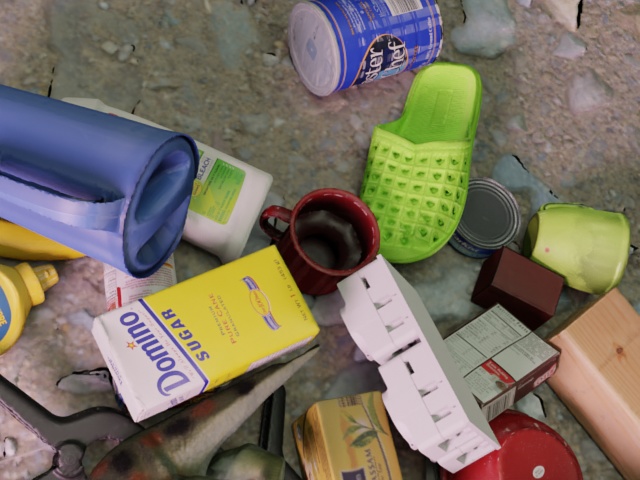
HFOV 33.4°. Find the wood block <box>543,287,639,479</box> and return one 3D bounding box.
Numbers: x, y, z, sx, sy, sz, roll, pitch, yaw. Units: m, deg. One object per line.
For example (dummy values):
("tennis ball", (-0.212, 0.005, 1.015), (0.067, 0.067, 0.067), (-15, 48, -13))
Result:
("wood block", (0.324, 0.164, 1.101), (0.090, 0.090, 0.206), (-34, 81, -26))

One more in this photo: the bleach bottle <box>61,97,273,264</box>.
("bleach bottle", (-0.179, -0.069, 1.057), (0.250, 0.068, 0.102), (24, 64, -4))

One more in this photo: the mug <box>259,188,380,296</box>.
("mug", (-0.007, 0.001, 1.069), (0.117, 0.082, 0.093), (23, 63, -7))

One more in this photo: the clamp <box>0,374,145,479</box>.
("clamp", (-0.228, 0.202, 0.934), (0.209, 0.036, 0.164), (14, 77, -19))

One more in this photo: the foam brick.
("foam brick", (0.210, 0.052, 1.133), (0.078, 0.053, 0.051), (28, 61, -6))

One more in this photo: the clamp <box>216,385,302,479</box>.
("clamp", (-0.068, 0.219, 0.981), (0.120, 0.039, 0.171), (-11, 72, -20))

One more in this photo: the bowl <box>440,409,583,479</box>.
("bowl", (0.200, 0.235, 1.043), (0.162, 0.055, 0.162), (10, 62, -19))

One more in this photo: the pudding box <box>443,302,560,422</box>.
("pudding box", (0.171, 0.124, 1.080), (0.113, 0.039, 0.090), (-28, 50, -27))

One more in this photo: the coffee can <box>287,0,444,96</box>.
("coffee can", (0.049, -0.225, 1.172), (0.140, 0.103, 0.103), (-19, 75, -24))

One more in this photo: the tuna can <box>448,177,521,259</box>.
("tuna can", (0.174, -0.024, 1.164), (0.086, 0.034, 0.086), (7, 66, -15))

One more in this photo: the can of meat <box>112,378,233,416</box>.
("can of meat", (-0.136, 0.122, 0.975), (0.102, 0.084, 0.057), (-7, 70, -20))

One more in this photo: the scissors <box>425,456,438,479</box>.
("scissors", (0.095, 0.292, 1.015), (0.096, 0.016, 0.202), (-10, 71, -21))

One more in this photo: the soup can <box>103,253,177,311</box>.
("soup can", (-0.167, 0.051, 1.005), (0.068, 0.069, 0.102), (-3, 68, -19))

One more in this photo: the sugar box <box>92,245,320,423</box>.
("sugar box", (-0.099, 0.079, 0.931), (0.176, 0.048, 0.093), (-23, 75, -26))

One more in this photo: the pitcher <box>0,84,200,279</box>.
("pitcher", (-0.243, -0.064, 0.946), (0.243, 0.149, 0.145), (19, 62, 15))

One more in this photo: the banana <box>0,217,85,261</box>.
("banana", (-0.277, -0.012, 1.014), (0.197, 0.037, 0.069), (12, 65, -12))

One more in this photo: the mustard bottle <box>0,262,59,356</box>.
("mustard bottle", (-0.323, 0.069, 0.952), (0.191, 0.058, 0.096), (-27, 88, -26))
